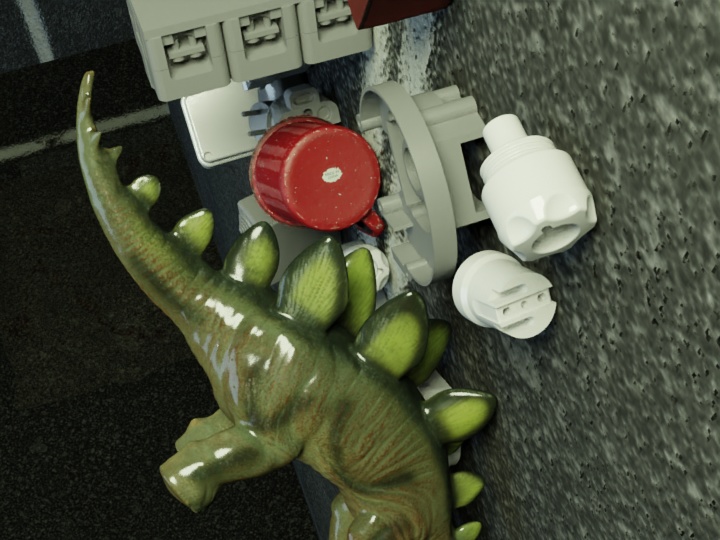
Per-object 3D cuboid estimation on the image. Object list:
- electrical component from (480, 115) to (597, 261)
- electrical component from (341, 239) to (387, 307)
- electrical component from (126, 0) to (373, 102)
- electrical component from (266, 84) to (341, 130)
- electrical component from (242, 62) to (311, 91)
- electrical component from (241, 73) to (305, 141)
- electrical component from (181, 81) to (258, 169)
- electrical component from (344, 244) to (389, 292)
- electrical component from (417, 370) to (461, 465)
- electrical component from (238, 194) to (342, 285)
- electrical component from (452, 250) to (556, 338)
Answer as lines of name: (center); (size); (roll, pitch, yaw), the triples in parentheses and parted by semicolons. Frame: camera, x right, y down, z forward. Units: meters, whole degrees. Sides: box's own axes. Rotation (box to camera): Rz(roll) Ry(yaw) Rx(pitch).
electrical component: (0.073, -0.039, 0.469); (0.043, 0.043, 0.062); (92, 159, -61)
electrical component: (-0.012, 0.027, 0.977); (0.053, 0.059, 0.095); (96, 155, -65)
electrical component: (-0.076, -0.173, 0.729); (0.089, 0.150, 0.061); (-118, 16, -44)
electrical component: (-0.049, -0.124, 0.932); (0.057, 0.058, 0.078); (-134, 28, -62)
electrical component: (-0.088, -0.227, 0.945); (0.079, 0.063, 0.121); (177, 75, -79)
electrical component: (-0.077, -0.140, 1.001); (0.043, 0.079, 0.077); (-19, 88, 47)
electrical component: (-0.116, -0.152, 1.081); (0.057, 0.113, 0.078); (180, 73, -82)
electrical component: (0.000, 0.000, 0.916); (0.062, 0.043, 0.043); (-179, 72, -80)
electrical component: (0.031, 0.163, 0.867); (0.105, 0.060, 0.186); (-132, 42, -66)
electrical component: (-0.069, -0.044, 1.055); (0.048, 0.100, 0.099); (51, 159, 31)
electrical component: (0.075, 0.013, 0.558); (0.046, 0.040, 0.040); (-150, 44, -67)
